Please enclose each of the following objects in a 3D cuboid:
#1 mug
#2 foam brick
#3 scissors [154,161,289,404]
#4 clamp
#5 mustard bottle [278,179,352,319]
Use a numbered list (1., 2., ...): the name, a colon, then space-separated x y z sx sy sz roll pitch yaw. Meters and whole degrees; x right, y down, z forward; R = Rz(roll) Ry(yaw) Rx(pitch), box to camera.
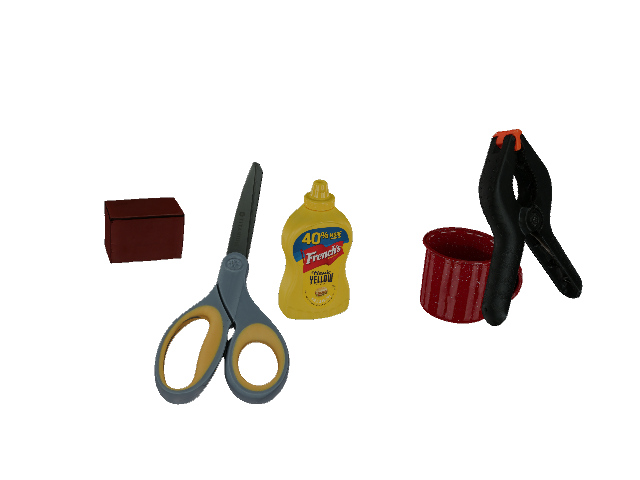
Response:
1. mug: 0.169 0.042 1.203 0.117 0.081 0.093 6 25 1
2. foam brick: -0.187 -0.012 1.127 0.078 0.051 0.053 -4 24 -17
3. scissors: -0.044 0.032 0.733 0.096 0.201 0.016 20 -34 11
4. clamp: 0.172 -0.009 0.948 0.120 0.171 0.039 -26 11 -40
5. mustard bottle: -0.005 0.010 1.432 0.096 0.192 0.058 -5 26 -18
